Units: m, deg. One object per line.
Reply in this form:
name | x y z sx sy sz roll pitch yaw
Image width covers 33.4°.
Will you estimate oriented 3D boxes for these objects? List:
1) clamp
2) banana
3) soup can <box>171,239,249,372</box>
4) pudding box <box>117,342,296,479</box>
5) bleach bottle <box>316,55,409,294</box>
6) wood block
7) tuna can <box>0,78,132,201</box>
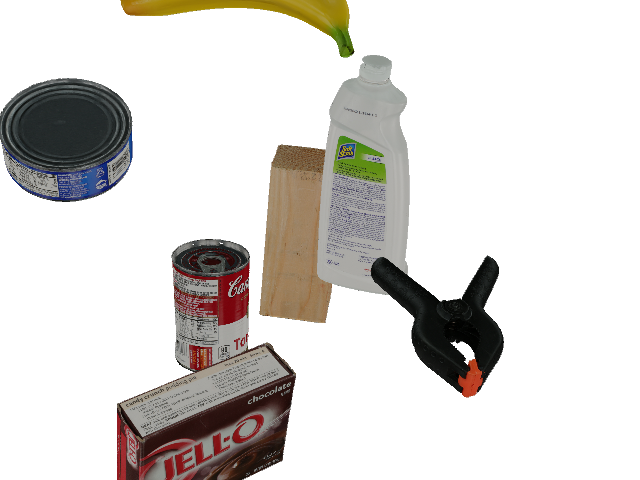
clamp | 0.124 0.067 0.945 0.120 0.039 0.171 -11 42 -11
banana | -0.058 -0.192 0.838 0.198 0.069 0.037 12 -40 17
soup can | -0.097 0.059 0.946 0.068 0.102 0.068 2 25 -1
pudding box | -0.074 0.124 0.682 0.113 0.090 0.039 -22 50 -31
bleach bottle | 0.053 -0.068 1.108 0.102 0.251 0.068 11 32 9
wood block | -0.023 -0.009 1.380 0.090 0.206 0.090 7 24 2
tuna can | -0.167 -0.067 0.708 0.086 0.086 0.034 0 -40 -7
